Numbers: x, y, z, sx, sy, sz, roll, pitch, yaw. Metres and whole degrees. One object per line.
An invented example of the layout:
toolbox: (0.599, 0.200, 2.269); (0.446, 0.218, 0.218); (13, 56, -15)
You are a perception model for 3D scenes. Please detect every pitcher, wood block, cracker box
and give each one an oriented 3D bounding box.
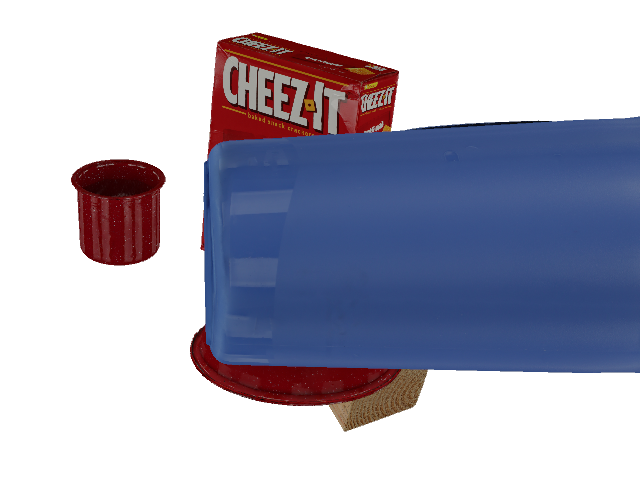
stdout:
pitcher: (0.064, -0.002, 0.535); (0.242, 0.145, 0.149); (-1, -6, -7)
wood block: (0.022, 0.088, 1.145); (0.090, 0.090, 0.206); (-15, 51, -24)
cracker box: (-0.026, -0.070, 1.001); (0.164, 0.214, 0.072); (20, 27, 28)

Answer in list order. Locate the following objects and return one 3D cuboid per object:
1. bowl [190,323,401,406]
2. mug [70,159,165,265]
bowl: (-0.016, 0.060, 0.798); (0.162, 0.055, 0.162); (3, 21, -1)
mug: (-0.206, -0.033, 1.096); (0.093, 0.081, 0.117); (1, 28, -6)
